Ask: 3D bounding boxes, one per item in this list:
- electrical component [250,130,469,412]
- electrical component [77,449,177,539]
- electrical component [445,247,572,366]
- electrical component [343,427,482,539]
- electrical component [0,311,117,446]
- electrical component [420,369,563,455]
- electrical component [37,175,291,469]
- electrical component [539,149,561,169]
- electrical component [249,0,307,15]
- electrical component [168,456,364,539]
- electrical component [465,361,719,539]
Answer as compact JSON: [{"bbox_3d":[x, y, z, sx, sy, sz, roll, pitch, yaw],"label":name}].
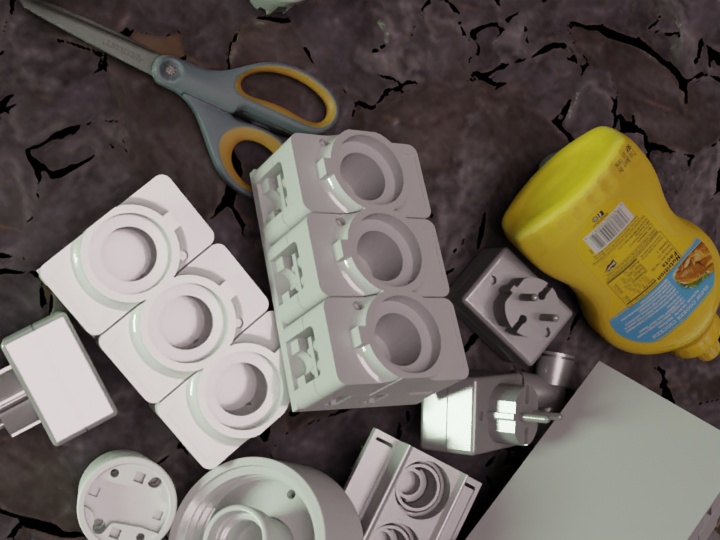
[{"bbox_3d":[0.000,0.000,0.626,0.089,0.062,0.150,1,67,-34],"label":"electrical component"},{"bbox_3d":[-0.137,0.133,0.626,0.055,0.047,0.055,0,89,-17],"label":"electrical component"},{"bbox_3d":[0.102,0.023,0.687,0.066,0.077,0.047,43,78,-12],"label":"electrical component"},{"bbox_3d":[0.011,0.168,0.664,0.079,0.063,0.121,29,81,-15],"label":"electrical component"},{"bbox_3d":[-0.189,0.069,0.611,0.077,0.047,0.065,-28,97,-16],"label":"electrical component"},{"bbox_3d":[0.087,0.089,0.670,0.066,0.077,0.047,4,88,-56],"label":"electrical component"},{"bbox_3d":[-0.105,0.030,0.630,0.089,0.062,0.150,-41,101,-14],"label":"electrical component"},{"bbox_3d":[0.151,-0.072,0.726,0.061,0.035,0.035,-32,98,-17],"label":"electrical component"},{"bbox_3d":[-0.049,-0.178,0.658,0.040,0.046,0.040,0,89,-17],"label":"electrical component"},{"bbox_3d":[-0.058,0.159,0.614,0.108,0.060,0.108,-8,67,19],"label":"electrical component"},{"bbox_3d":[0.142,0.165,0.664,0.105,0.060,0.186,31,73,31],"label":"electrical component"}]
